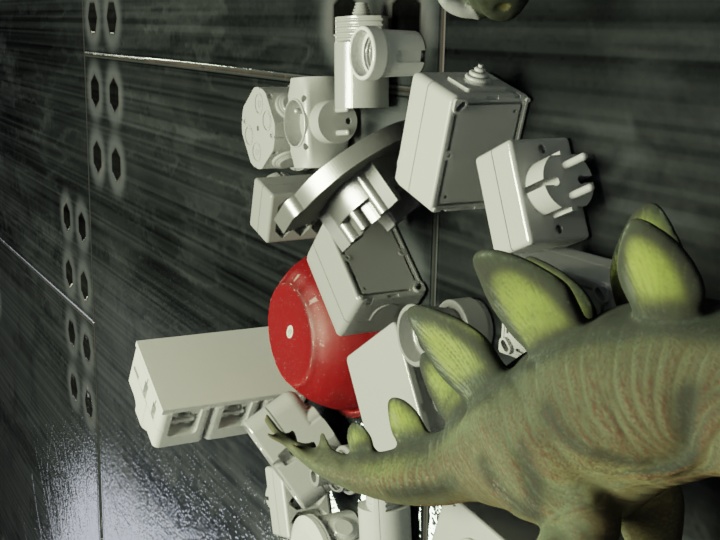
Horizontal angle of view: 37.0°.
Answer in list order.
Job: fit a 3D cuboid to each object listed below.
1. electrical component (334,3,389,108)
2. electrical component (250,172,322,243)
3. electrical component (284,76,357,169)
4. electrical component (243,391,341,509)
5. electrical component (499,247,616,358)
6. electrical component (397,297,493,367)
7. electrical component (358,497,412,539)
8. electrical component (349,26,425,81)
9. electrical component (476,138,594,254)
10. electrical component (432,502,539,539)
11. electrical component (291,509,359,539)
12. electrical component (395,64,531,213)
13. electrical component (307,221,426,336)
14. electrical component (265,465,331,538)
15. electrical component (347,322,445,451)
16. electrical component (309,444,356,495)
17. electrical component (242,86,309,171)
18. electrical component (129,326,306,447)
[{"bbox_3d":[0.001,-0.169,0.847,0.043,0.043,0.081,17,110,60],"label":"electrical component"},{"bbox_3d":[-0.068,-0.064,0.971,0.076,0.066,0.047,45,134,49],"label":"electrical component"},{"bbox_3d":[-0.028,-0.125,0.909,0.079,0.044,0.077,11,105,61],"label":"electrical component"},{"bbox_3d":[-0.054,0.159,0.969,0.095,0.059,0.053,54,168,4],"label":"electrical component"},{"bbox_3d":[0.136,0.027,0.624,0.096,0.061,0.061,20,113,50],"label":"electrical component"},{"bbox_3d":[0.061,0.043,0.765,0.045,0.055,0.045,19,112,59],"label":"electrical component"},{"bbox_3d":[0.020,0.201,0.883,0.043,0.043,0.081,7,101,61],"label":"electrical component"},{"bbox_3d":[0.021,-0.163,0.809,0.040,0.046,0.040,19,111,59],"label":"electrical component"},{"bbox_3d":[0.116,-0.049,0.655,0.077,0.047,0.065,-25,73,60],"label":"electrical component"},{"bbox_3d":[0.102,0.177,0.671,0.100,0.100,0.048,32,110,56],"label":"electrical component"},{"bbox_3d":[-0.027,0.258,0.973,0.080,0.051,0.080,19,112,59],"label":"electrical component"},{"bbox_3d":[0.067,-0.094,0.721,0.061,0.062,0.096,45,133,49],"label":"electrical component"},{"bbox_3d":[0.000,0.000,0.862,0.096,0.062,0.061,67,147,29],"label":"electrical component"},{"bbox_3d":[-0.067,0.219,1.044,0.077,0.047,0.065,-12,84,62],"label":"electrical component"},{"bbox_3d":[0.038,0.092,0.822,0.100,0.048,0.099,-42,58,56],"label":"electrical component"},{"bbox_3d":[-0.012,0.170,0.916,0.048,0.062,0.048,19,112,59],"label":"electrical component"},{"bbox_3d":[-0.070,-0.130,0.979,0.080,0.051,0.080,19,112,59],"label":"electrical component"},{"bbox_3d":[-0.138,0.113,1.045,0.089,0.150,0.061,59,142,38],"label":"electrical component"}]
